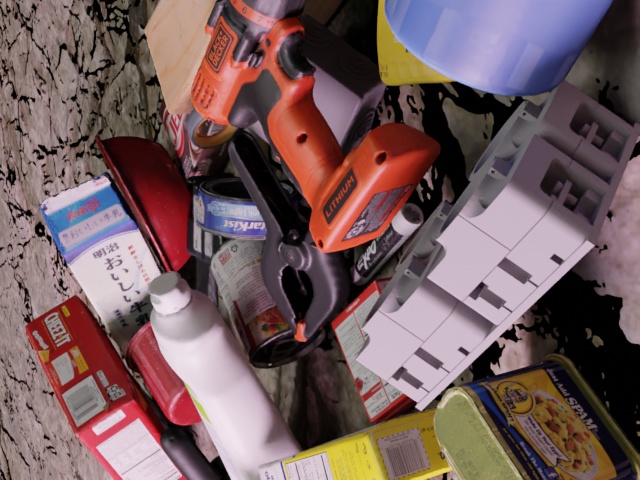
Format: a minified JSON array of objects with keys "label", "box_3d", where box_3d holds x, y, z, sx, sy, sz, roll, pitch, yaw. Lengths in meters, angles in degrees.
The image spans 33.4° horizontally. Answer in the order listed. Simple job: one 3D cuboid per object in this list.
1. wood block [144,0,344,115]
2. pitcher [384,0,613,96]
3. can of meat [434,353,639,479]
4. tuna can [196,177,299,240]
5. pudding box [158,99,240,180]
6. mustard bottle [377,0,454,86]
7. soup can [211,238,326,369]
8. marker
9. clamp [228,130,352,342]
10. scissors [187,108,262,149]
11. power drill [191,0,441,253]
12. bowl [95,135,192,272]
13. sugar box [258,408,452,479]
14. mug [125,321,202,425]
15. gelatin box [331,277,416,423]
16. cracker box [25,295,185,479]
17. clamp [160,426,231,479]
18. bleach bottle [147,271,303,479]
[{"label":"wood block","box_3d":[-0.056,-0.191,0.841,0.206,0.090,0.090,-43,60,54]},{"label":"pitcher","box_3d":[0.109,-0.198,0.511,0.149,0.144,0.243,52,136,33]},{"label":"can of meat","box_3d":[0.127,0.124,0.631,0.102,0.083,0.058,58,142,32]},{"label":"tuna can","box_3d":[-0.060,-0.028,0.892,0.086,0.085,0.034,26,117,53]},{"label":"pudding box","box_3d":[-0.110,-0.122,0.992,0.090,0.039,0.114,64,145,26]},{"label":"mustard bottle","box_3d":[0.072,-0.194,0.663,0.096,0.058,0.191,7,104,55]},{"label":"soup can","box_3d":[-0.045,0.049,0.904,0.102,0.068,0.069,64,145,26]},{"label":"marker","box_3d":[0.042,0.012,0.801,0.121,0.020,0.020,-52,54,49]},{"label":"clamp","box_3d":[-0.005,0.001,0.803,0.120,0.039,0.171,12,125,41]},{"label":"scissors","box_3d":[-0.077,-0.124,0.823,0.201,0.096,0.016,56,-168,-64]},{"label":"power drill","box_3d":[-0.004,-0.101,0.692,0.188,0.057,0.185,56,140,23]},{"label":"bowl","box_3d":[-0.159,-0.042,1.042,0.162,0.055,0.162,59,170,16]},{"label":"sugar box","box_3d":[0.034,0.163,0.782,0.176,0.093,0.048,-38,65,56]},{"label":"mug","box_3d":[-0.131,0.134,1.052,0.082,0.093,0.117,51,154,33]},{"label":"gelatin box","box_3d":[0.050,0.083,0.795,0.073,0.030,0.089,-49,56,50]},{"label":"cracker box","box_3d":[-0.210,0.182,1.116,0.164,0.072,0.213,50,168,41]},{"label":"clamp","box_3d":[-0.065,0.267,0.986,0.210,0.036,0.164,53,178,17]},{"label":"bleach bottle","box_3d":[-0.071,0.132,0.867,0.103,0.068,0.251,34,153,53]}]
